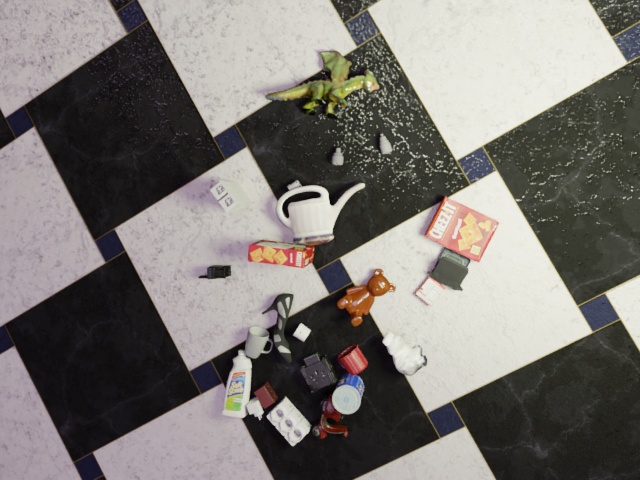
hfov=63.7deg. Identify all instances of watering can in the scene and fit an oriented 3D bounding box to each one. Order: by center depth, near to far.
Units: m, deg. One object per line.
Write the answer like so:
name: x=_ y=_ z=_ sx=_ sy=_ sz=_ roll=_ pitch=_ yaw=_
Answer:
watering can: x=0.006 y=-0.097 z=1.918 sx=0.347 sy=0.104 sz=0.224 roll=-7 pitch=91 yaw=10

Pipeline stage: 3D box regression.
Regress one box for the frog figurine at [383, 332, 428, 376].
frog figurine: x=0.289 y=0.411 z=1.856 sx=0.159 sy=0.141 sz=0.120 roll=23 pitch=126 yaw=-10

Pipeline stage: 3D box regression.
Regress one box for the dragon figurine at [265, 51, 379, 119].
dragon figurine: x=0.015 y=-0.596 z=1.929 sx=0.411 sy=0.121 sz=0.245 roll=14 pitch=77 yaw=8
